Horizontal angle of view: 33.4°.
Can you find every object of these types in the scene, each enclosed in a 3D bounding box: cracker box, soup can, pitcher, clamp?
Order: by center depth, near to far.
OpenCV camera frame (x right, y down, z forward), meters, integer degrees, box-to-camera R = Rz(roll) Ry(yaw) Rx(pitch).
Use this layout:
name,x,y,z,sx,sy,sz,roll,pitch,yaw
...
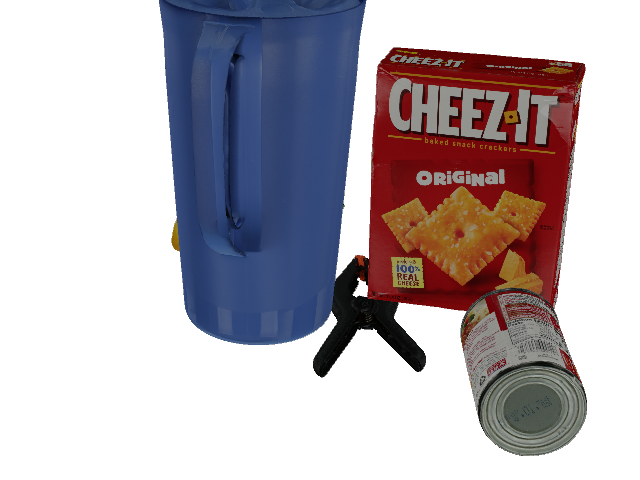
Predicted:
name,x,y,z,sx,sy,sz,roll,pitch,yaw
soup can,0.129,0.082,0.689,0.068,0.068,0.102,0,24,1
pitcher,-0.044,-0.051,0.722,0.149,0.243,0.145,-13,28,-30
cracker box,0.127,-0.046,0.905,0.164,0.214,0.072,7,24,14
clamp,0.060,0.086,1.190,0.120,0.171,0.039,7,-43,2

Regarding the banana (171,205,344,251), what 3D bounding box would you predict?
name,x,y,z,sx,sy,sz,roll,pitch,yaw
banana,-0.077,-0.035,1.036,0.198,0.069,0.037,-12,19,30
